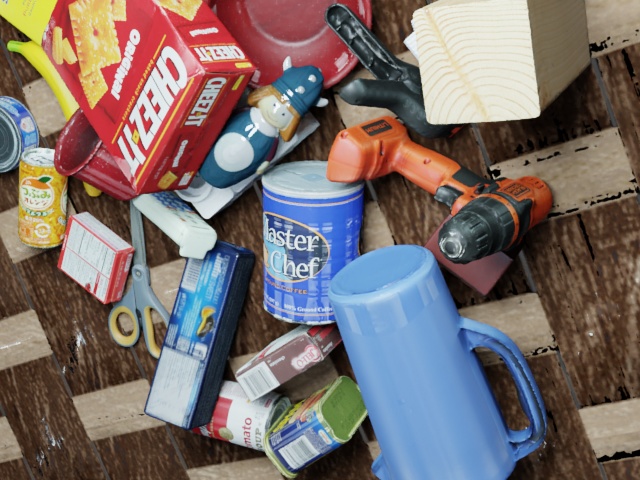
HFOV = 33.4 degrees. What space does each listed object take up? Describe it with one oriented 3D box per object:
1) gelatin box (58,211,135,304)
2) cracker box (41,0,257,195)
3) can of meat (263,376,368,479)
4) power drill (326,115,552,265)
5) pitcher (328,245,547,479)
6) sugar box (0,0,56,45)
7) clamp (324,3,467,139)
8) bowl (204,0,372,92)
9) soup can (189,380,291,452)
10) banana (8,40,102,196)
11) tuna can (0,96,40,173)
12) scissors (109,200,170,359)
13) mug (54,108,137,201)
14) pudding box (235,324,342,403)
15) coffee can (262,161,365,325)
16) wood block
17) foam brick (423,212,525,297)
[{"bbox_3d":[-0.259,0.020,1.237,0.089,0.030,0.073,34,120,26],"label":"gelatin box"},{"bbox_3d":[-0.172,-0.175,1.014,0.214,0.071,0.164,54,132,23],"label":"cracker box"},{"bbox_3d":[-0.002,0.199,1.151,0.084,0.102,0.057,-36,92,29],"label":"can of meat"},{"bbox_3d":[0.101,-0.046,0.974,0.188,0.184,0.057,29,118,24],"label":"power drill"},{"bbox_3d":[0.107,0.128,1.037,0.145,0.149,0.243,17,133,59],"label":"pitcher"},{"bbox_3d":[-0.305,-0.271,1.149,0.176,0.048,0.093,36,120,8],"label":"sugar box"},{"bbox_3d":[0.069,-0.149,0.981,0.039,0.171,0.120,-31,55,33],"label":"clamp"},{"bbox_3d":[-0.030,-0.220,1.016,0.162,0.055,0.162,2,120,3],"label":"bowl"},{"bbox_3d":[-0.091,0.198,1.212,0.102,0.068,0.068,11,113,21],"label":"soup can"},{"bbox_3d":[-0.277,-0.146,1.191,0.070,0.037,0.198,-19,99,48],"label":"banana"},{"bbox_3d":[-0.372,-0.122,1.243,0.086,0.033,0.086,9,112,22],"label":"tuna can"},{"bbox_3d":[-0.223,0.047,1.247,0.096,0.016,0.202,-9,105,28],"label":"scissors"},{"bbox_3d":[-0.220,-0.104,1.143,0.093,0.081,0.117,-1,66,46],"label":"mug"},{"bbox_3d":[-0.025,0.119,1.138,0.114,0.089,0.039,-32,92,31],"label":"pudding box"},{"bbox_3d":[-0.007,0.001,1.077,0.103,0.102,0.140,10,113,22],"label":"coffee can"},{"bbox_3d":[0.156,-0.164,0.878,0.090,0.205,0.091,-1,109,26],"label":"wood block"},{"bbox_3d":[0.149,0.007,1.035,0.078,0.052,0.051,36,120,8],"label":"foam brick"}]
